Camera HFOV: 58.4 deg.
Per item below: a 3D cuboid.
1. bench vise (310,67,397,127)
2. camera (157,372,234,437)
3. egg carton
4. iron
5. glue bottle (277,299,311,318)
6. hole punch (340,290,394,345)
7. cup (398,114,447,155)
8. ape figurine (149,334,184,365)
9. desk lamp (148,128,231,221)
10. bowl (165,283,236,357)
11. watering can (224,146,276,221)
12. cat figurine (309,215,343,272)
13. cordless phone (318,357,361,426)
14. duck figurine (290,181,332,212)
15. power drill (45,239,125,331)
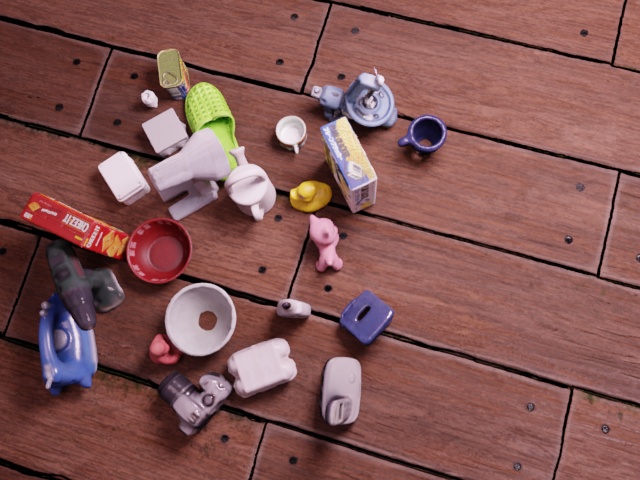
[{"bbox_3d":[0.080,-0.328,1.341,0.207,0.220,0.121,-5,79,3],"label":"bench vise"},{"bbox_3d":[-0.293,0.351,1.299,0.136,0.101,0.143,39,84,10],"label":"camera"},{"bbox_3d":[-0.134,0.292,1.316,0.150,0.069,0.107,-22,79,0],"label":"egg carton"},{"bbox_3d":[-0.607,0.225,1.323,0.118,0.141,0.258,-14,79,1],"label":"iron"},{"bbox_3d":[-0.065,0.152,1.284,0.078,0.173,0.037,2,79,5],"label":"glue bottle"},{"bbox_3d":[0.104,0.178,1.310,0.101,0.091,0.109,40,84,10],"label":"hole punch"},{"bbox_3d":[0.241,-0.238,1.377,0.117,0.095,0.091,-20,79,0],"label":"cup"},{"bbox_3d":[-0.365,0.255,1.326,0.076,0.092,0.078,-20,79,0],"label":"ape figurine"},{"bbox_3d":[-0.300,-0.150,1.336,0.203,0.213,0.118,-32,79,-2],"label":"desk lamp"},{"bbox_3d":[-0.271,0.187,1.342,0.167,0.075,0.167,-1,79,4],"label":"bowl"},{"bbox_3d":[-0.171,-0.131,1.334,0.101,0.194,0.172,-40,79,-4],"label":"watering can"},{"bbox_3d":[0.012,0.005,1.335,0.067,0.118,0.128,-10,79,2],"label":"cat figurine"},{"bbox_3d":[0.041,0.329,1.238,0.094,0.185,0.147,1,79,4],"label":"cordless phone"},{"bbox_3d":[-0.024,-0.113,1.376,0.104,0.086,0.077,-10,79,2],"label":"duck figurine"},{"bbox_3d":[-0.531,0.109,1.305,0.075,0.208,0.229,-33,79,-2],"label":"power drill"}]
